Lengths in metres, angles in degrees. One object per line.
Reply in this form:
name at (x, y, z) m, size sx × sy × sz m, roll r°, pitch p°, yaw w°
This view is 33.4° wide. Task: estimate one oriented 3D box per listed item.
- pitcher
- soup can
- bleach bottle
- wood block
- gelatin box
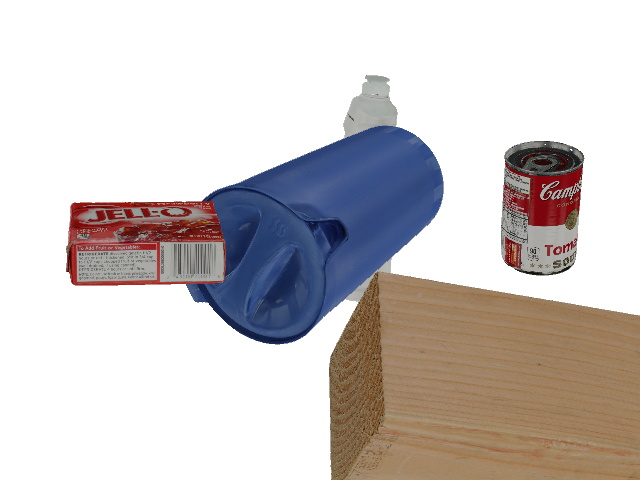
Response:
pitcher at (0.000, -0.015, 0.927) m, size 0.149 × 0.145 × 0.242 m, roll 26°, pitch 32°, yaw 23°
soup can at (0.196, -0.028, 0.948) m, size 0.068 × 0.102 × 0.068 m, roll -2°, pitch 28°, yaw 1°
bleach bottle at (0.054, -0.063, 1.234) m, size 0.068 × 0.251 × 0.103 m, roll -2°, pitch 23°, yaw -20°
wood block at (0.115, 0.092, 0.578) m, size 0.206 × 0.091 × 0.090 m, roll 10°, pitch -41°, yaw -13°
gelatin box at (-0.104, 0.000, 0.630) m, size 0.089 × 0.030 × 0.073 m, roll -1°, pitch 19°, yaw -11°
